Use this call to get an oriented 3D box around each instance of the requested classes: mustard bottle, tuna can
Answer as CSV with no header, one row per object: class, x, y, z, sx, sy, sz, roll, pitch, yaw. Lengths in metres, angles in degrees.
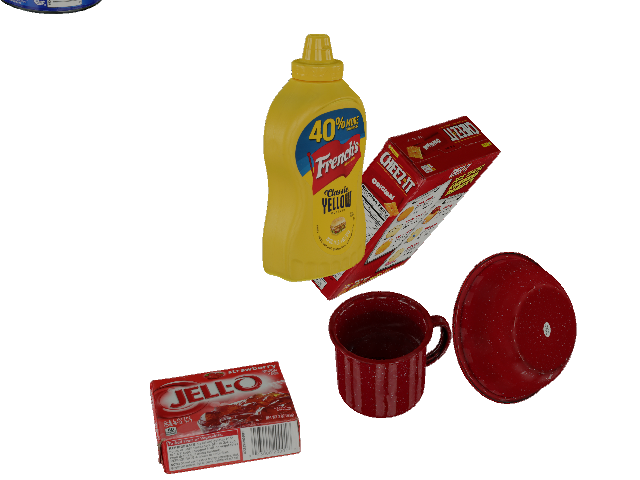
mustard bottle,-0.003,-0.069,0.857,0.096,0.192,0.058,-16,24,-41
tuna can,-0.202,-0.201,0.794,0.086,0.034,0.086,6,36,-4

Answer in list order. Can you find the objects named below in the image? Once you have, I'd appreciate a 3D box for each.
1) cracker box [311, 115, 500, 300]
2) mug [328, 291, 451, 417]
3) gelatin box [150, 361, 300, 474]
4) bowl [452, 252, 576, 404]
cracker box,0.088,-0.040,1.242,0.163,0.072,0.214,-22,-24,-48
mug,0.066,0.103,0.976,0.117,0.081,0.093,-18,42,-18
gelatin box,-0.063,0.113,0.690,0.089,0.030,0.073,-7,24,-10
bowl,0.215,0.092,1.112,0.161,0.162,0.055,0,-2,-34
